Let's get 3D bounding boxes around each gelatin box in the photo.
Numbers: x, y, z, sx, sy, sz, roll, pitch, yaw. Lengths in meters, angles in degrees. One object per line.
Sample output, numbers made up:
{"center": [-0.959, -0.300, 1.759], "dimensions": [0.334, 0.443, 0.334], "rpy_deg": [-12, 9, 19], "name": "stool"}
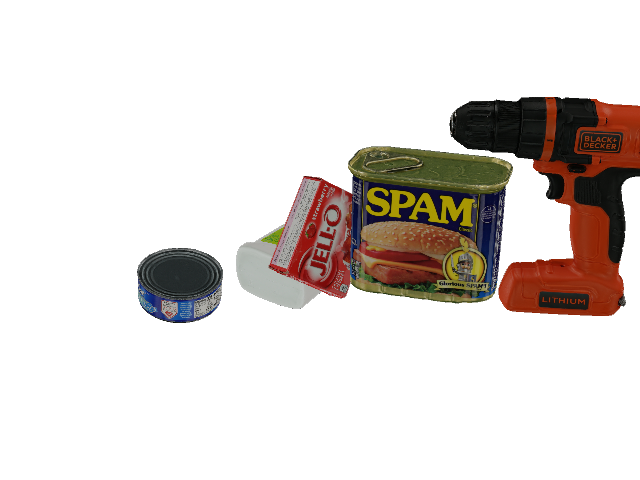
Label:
{"center": [0.004, -0.002, 0.934], "dimensions": [0.073, 0.089, 0.030], "rpy_deg": [25, -6, -39], "name": "gelatin box"}

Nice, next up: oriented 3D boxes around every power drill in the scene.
{"center": [0.196, -0.030, 0.896], "dimensions": [0.184, 0.188, 0.057], "rpy_deg": [4, 29, 5], "name": "power drill"}

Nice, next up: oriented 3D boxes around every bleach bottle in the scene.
{"center": [0.012, -0.009, 1.307], "dimensions": [0.103, 0.068, 0.250], "rpy_deg": [20, 37, 28], "name": "bleach bottle"}

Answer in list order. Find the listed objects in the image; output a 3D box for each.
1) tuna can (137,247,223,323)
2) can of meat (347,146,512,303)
{"center": [-0.142, 0.045, 1.079], "dimensions": [0.086, 0.034, 0.086], "rpy_deg": [4, 34, -3], "name": "tuna can"}
{"center": [0.069, -0.010, 0.690], "dimensions": [0.102, 0.084, 0.057], "rpy_deg": [7, 24, 15], "name": "can of meat"}
